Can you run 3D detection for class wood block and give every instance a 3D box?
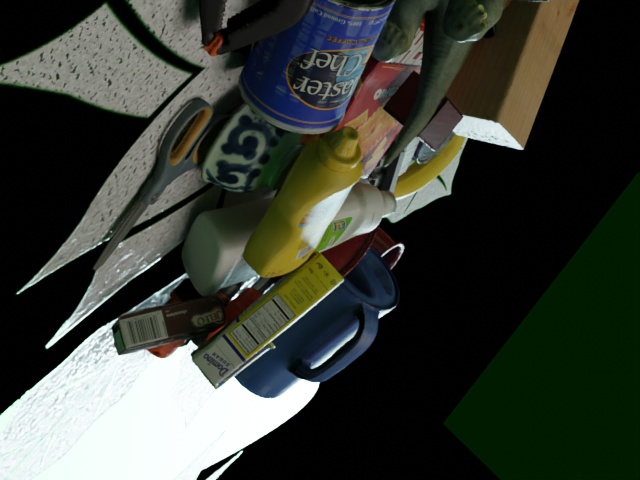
[{"bbox_3d":[0.212,-0.219,1.204,0.090,0.091,0.206,29,81,-56],"label":"wood block"}]

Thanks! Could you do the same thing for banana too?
[{"bbox_3d":[0.149,-0.113,1.526,0.197,0.037,0.069,-46,132,-11],"label":"banana"}]

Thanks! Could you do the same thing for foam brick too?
[{"bbox_3d":[0.110,-0.135,1.127,0.051,0.053,0.078,-50,161,7],"label":"foam brick"}]

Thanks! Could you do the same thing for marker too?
[{"bbox_3d":[-0.056,0.041,1.412,0.121,0.020,0.020,-44,162,-8],"label":"marker"}]

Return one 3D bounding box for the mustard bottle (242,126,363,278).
[{"bbox_3d":[-0.007,-0.043,1.032,0.096,0.058,0.192,-33,165,-39],"label":"mustard bottle"}]

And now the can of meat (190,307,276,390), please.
[{"bbox_3d":[-0.101,0.127,1.237,0.084,0.057,0.102,-38,176,-5],"label":"can of meat"}]

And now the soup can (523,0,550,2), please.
[{"bbox_3d":[0.203,-0.291,1.058,0.068,0.069,0.102,-19,119,-55],"label":"soup can"}]

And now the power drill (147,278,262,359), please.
[{"bbox_3d":[-0.118,0.078,1.299,0.184,0.057,0.187,-43,159,1],"label":"power drill"}]

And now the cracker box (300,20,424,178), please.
[{"bbox_3d":[0.052,-0.161,1.142,0.214,0.072,0.163,-55,160,23],"label":"cracker box"}]

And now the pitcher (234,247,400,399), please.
[{"bbox_3d":[-0.016,0.115,1.430,0.243,0.145,0.149,-45,177,28],"label":"pitcher"}]

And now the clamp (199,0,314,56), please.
[{"bbox_3d":[-0.020,-0.218,0.812,0.164,0.036,0.210,20,129,-22],"label":"clamp"}]

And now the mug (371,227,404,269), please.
[{"bbox_3d":[0.053,0.022,1.516,0.093,0.081,0.117,-22,150,-51],"label":"mug"}]

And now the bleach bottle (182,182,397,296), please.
[{"bbox_3d":[-0.024,-0.012,1.193,0.250,0.068,0.103,-15,153,-31],"label":"bleach bottle"}]

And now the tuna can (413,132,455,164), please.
[{"bbox_3d":[0.151,-0.147,1.453,0.086,0.034,0.086,-40,161,-17],"label":"tuna can"}]

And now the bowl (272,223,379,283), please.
[{"bbox_3d":[-0.009,0.002,1.305,0.162,0.055,0.162,-33,-156,17],"label":"bowl"}]

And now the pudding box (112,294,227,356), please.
[{"bbox_3d":[-0.163,0.092,1.149,0.113,0.039,0.090,-11,171,-17],"label":"pudding box"}]

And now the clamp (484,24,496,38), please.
[{"bbox_3d":[0.155,-0.268,1.094,0.120,0.039,0.171,-42,137,-59],"label":"clamp"}]

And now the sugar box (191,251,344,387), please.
[{"bbox_3d":[-0.056,0.083,1.143,0.176,0.048,0.093,-42,-179,-2],"label":"sugar box"}]

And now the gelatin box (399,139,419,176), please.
[{"bbox_3d":[0.094,-0.113,1.407,0.073,0.030,0.089,-34,159,-37],"label":"gelatin box"}]

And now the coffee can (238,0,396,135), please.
[{"bbox_3d":[-0.003,-0.178,0.934,0.102,0.103,0.140,-29,155,-43],"label":"coffee can"}]

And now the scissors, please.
[{"bbox_3d":[-0.146,-0.053,1.021,0.096,0.016,0.202,-19,147,-56],"label":"scissors"}]
